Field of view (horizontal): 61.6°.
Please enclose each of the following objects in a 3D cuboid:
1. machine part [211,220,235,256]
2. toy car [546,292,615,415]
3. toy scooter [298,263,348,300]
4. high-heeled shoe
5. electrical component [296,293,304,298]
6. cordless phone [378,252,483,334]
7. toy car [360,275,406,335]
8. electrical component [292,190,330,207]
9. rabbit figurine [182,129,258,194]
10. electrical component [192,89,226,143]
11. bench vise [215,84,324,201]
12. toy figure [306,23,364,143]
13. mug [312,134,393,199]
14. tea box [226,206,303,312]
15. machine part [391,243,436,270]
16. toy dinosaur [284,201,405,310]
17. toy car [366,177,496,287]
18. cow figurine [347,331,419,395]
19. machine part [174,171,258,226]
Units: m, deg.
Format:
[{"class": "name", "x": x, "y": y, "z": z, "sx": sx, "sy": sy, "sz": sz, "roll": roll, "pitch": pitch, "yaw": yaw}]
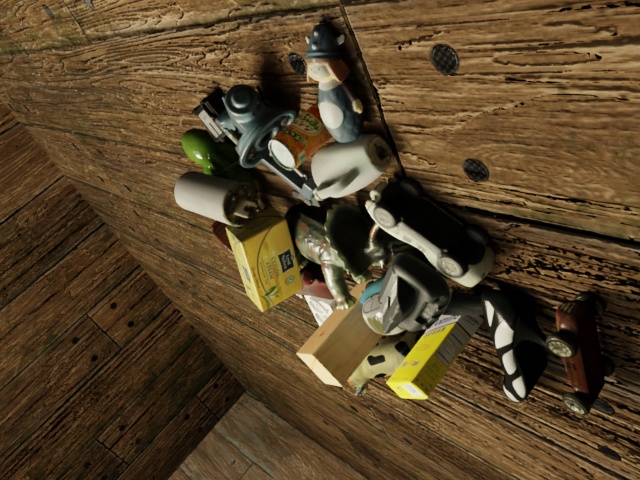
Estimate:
[{"class": "machine part", "x": -0.146, "y": 0.010, "z": 1.114, "sx": 0.179, "sy": 0.056, "sz": 0.179, "roll": 42, "pitch": 180, "yaw": 0}, {"class": "toy car", "x": 0.352, "y": 0.156, "z": 0.728, "sx": 0.053, "sy": 0.089, "sz": 0.201, "roll": 17, "pitch": 147, "yaw": 45}, {"class": "toy scooter", "x": -0.004, "y": 0.091, "z": 1.185, "sx": 0.135, "sy": 0.075, "sz": 0.184, "roll": 13, "pitch": 175, "yaw": 4}, {"class": "high-heeled shoe", "x": 0.294, "y": 0.173, "z": 0.865, "sx": 0.145, "sy": 0.086, "sz": 0.248, "roll": 38, "pitch": 152, "yaw": 20}, {"class": "electrical component", "x": -0.056, "y": 0.101, "z": 1.336, "sx": 0.078, "sy": 0.045, "sz": 0.102, "roll": 6, "pitch": 137, "yaw": 57}, {"class": "cordless phone", "x": 0.189, "y": 0.087, "z": 0.820, "sx": 0.184, "sy": 0.089, "sz": 0.146, "roll": 3, "pitch": 148, "yaw": -5}, {"class": "toy car", "x": 0.129, "y": 0.120, "z": 0.977, "sx": 0.109, "sy": 0.103, "sz": 0.162, "roll": 51, "pitch": 139, "yaw": -11}, {"class": "electrical component", "x": -0.001, "y": -0.083, "z": 0.917, "sx": 0.094, "sy": 0.063, "sz": 0.021, "roll": 19, "pitch": 146, "yaw": 42}, {"class": "rabbit figurine", "x": -0.209, "y": -0.144, "z": 1.076, "sx": 0.159, "sy": 0.121, "sz": 0.170, "roll": 10, "pitch": 143, "yaw": 42}, {"class": "electrical component", "x": -0.177, "y": -0.214, "z": 1.001, "sx": 0.119, "sy": 0.048, "sz": 0.075, "roll": 53, "pitch": 155, "yaw": -17}, {"class": "bench vise", "x": -0.077, "y": -0.144, "z": 0.875, "sx": 0.241, "sy": 0.129, "sz": 0.223, "roll": 44, "pitch": 161, "yaw": 8}, {"class": "toy figure", "x": 0.018, "y": -0.202, "z": 0.703, "sx": 0.064, "sy": 0.058, "sz": 0.154, "roll": -12, "pitch": 130, "yaw": 15}, {"class": "mug", "x": 0.044, "y": -0.106, "z": 0.768, "sx": 0.107, "sy": 0.109, "sz": 0.080, "roll": -18, "pitch": 113, "yaw": 49}, {"class": "tea box", "x": -0.100, "y": 0.036, "z": 0.991, "sx": 0.068, "sy": 0.098, "sz": 0.169, "roll": 38, "pitch": 150, "yaw": 47}, {"class": "machine part", "x": 0.161, "y": 0.042, "z": 0.862, "sx": 0.138, "sy": 0.084, "sz": 0.039, "roll": 65, "pitch": -171, "yaw": -50}, {"class": "toy dinosaur", "x": -0.001, "y": -0.007, "z": 0.995, "sx": 0.405, "sy": 0.131, "sz": 0.191, "roll": 24, "pitch": 138, "yaw": 47}, {"class": "toy car", "x": 0.156, "y": -0.015, "z": 0.768, "sx": 0.202, "sy": 0.073, "sz": 0.056, "roll": 38, "pitch": 156, "yaw": 13}, {"class": "cow figurine", "x": 0.128, "y": 0.260, "z": 1.146, "sx": 0.195, "sy": 0.127, "sz": 0.085, "roll": -20, "pitch": 111, "yaw": 41}, {"class": "machine part", "x": -0.190, "y": -0.077, "z": 0.971, "sx": 0.243, "sy": 0.079, "sz": 0.079, "roll": 18, "pitch": 146, "yaw": 46}]
